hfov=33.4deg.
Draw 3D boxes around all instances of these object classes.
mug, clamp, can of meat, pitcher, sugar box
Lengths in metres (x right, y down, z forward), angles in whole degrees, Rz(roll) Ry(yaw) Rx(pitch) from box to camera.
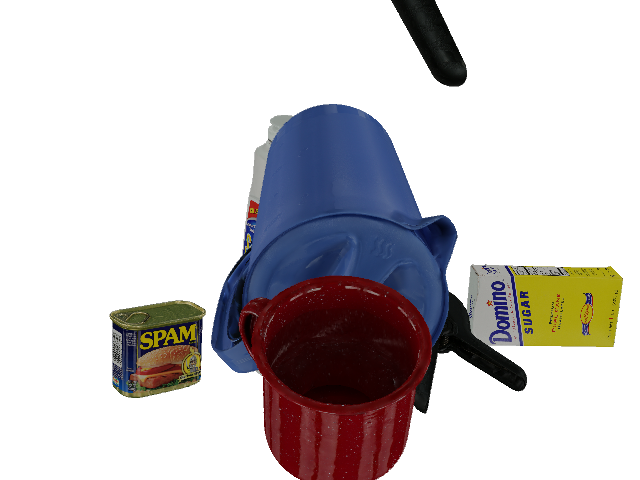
[{"bbox_3d":[0.000,0.074,0.581,0.117,0.081,0.093,29,51,25],"label":"mug"},{"bbox_3d":[0.134,0.100,1.087,0.120,0.171,0.039,1,-45,-16],"label":"clamp"},{"bbox_3d":[-0.177,0.118,1.162,0.101,0.084,0.058,-8,18,-36],"label":"can of meat"},{"bbox_3d":[0.004,-0.006,0.788,0.149,0.145,0.243,7,27,-5],"label":"pitcher"},{"bbox_3d":[0.266,0.079,1.280,0.176,0.093,0.048,0,18,-6],"label":"sugar box"},{"bbox_3d":[0.046,-0.210,0.743,0.210,0.164,0.036,25,-25,-12],"label":"clamp"}]

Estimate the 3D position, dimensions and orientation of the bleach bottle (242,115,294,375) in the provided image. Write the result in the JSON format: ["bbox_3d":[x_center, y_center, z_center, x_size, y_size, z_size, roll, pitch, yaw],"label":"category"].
[{"bbox_3d":[-0.039,0.001,0.997,0.068,0.251,0.103,-8,32,-20],"label":"bleach bottle"}]
